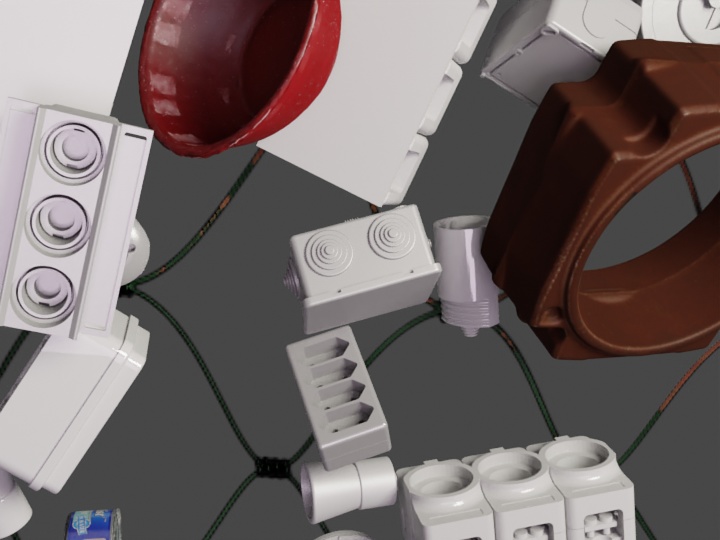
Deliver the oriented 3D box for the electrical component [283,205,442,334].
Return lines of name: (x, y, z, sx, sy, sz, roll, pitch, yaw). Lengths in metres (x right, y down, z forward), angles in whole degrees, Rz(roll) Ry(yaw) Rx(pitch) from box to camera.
electrical component: (0.000, 0.000, 0.700, 0.100, 0.099, 0.048, -15, 77, -7)

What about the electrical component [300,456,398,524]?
electrical component: (-0.006, 0.154, 0.768, 0.065, 0.044, 0.044, -6, 105, -14)

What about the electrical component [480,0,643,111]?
electrical component: (0.126, -0.146, 0.694, 0.062, 0.096, 0.061, 29, 66, -16)

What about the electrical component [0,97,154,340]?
electrical component: (-0.169, -0.030, 0.610, 0.079, 0.063, 0.121, 12, 100, -13)

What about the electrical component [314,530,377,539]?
electrical component: (-0.010, 0.235, 0.782, 0.080, 0.051, 0.080, -3, 105, -10)

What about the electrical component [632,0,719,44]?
electrical component: (0.225, -0.173, 0.715, 0.108, 0.060, 0.108, -3, 105, -10)

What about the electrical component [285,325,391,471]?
electrical component: (-0.013, 0.096, 0.739, 0.047, 0.083, 0.075, -18, 145, -6)

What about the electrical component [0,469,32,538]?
electrical component: (-0.248, 0.147, 0.719, 0.044, 0.044, 0.065, -22, 112, -5)

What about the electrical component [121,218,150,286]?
electrical component: (-0.158, -0.018, 0.682, 0.048, 0.062, 0.048, -3, 105, -11)

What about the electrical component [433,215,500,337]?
electrical component: (0.074, 0.006, 0.742, 0.043, 0.043, 0.081, -7, 105, -9)

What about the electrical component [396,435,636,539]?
electrical component: (0.109, 0.168, 0.767, 0.150, 0.089, 0.061, -9, 106, -9)

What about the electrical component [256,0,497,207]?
electrical component: (0.013, -0.125, 0.677, 0.089, 0.062, 0.150, 27, 99, 11)

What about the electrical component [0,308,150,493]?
electrical component: (-0.189, 0.077, 0.693, 0.057, 0.078, 0.113, 33, 96, -14)

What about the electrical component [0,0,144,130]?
electrical component: (-0.189, -0.150, 0.643, 0.105, 0.060, 0.186, 17, 101, -14)
